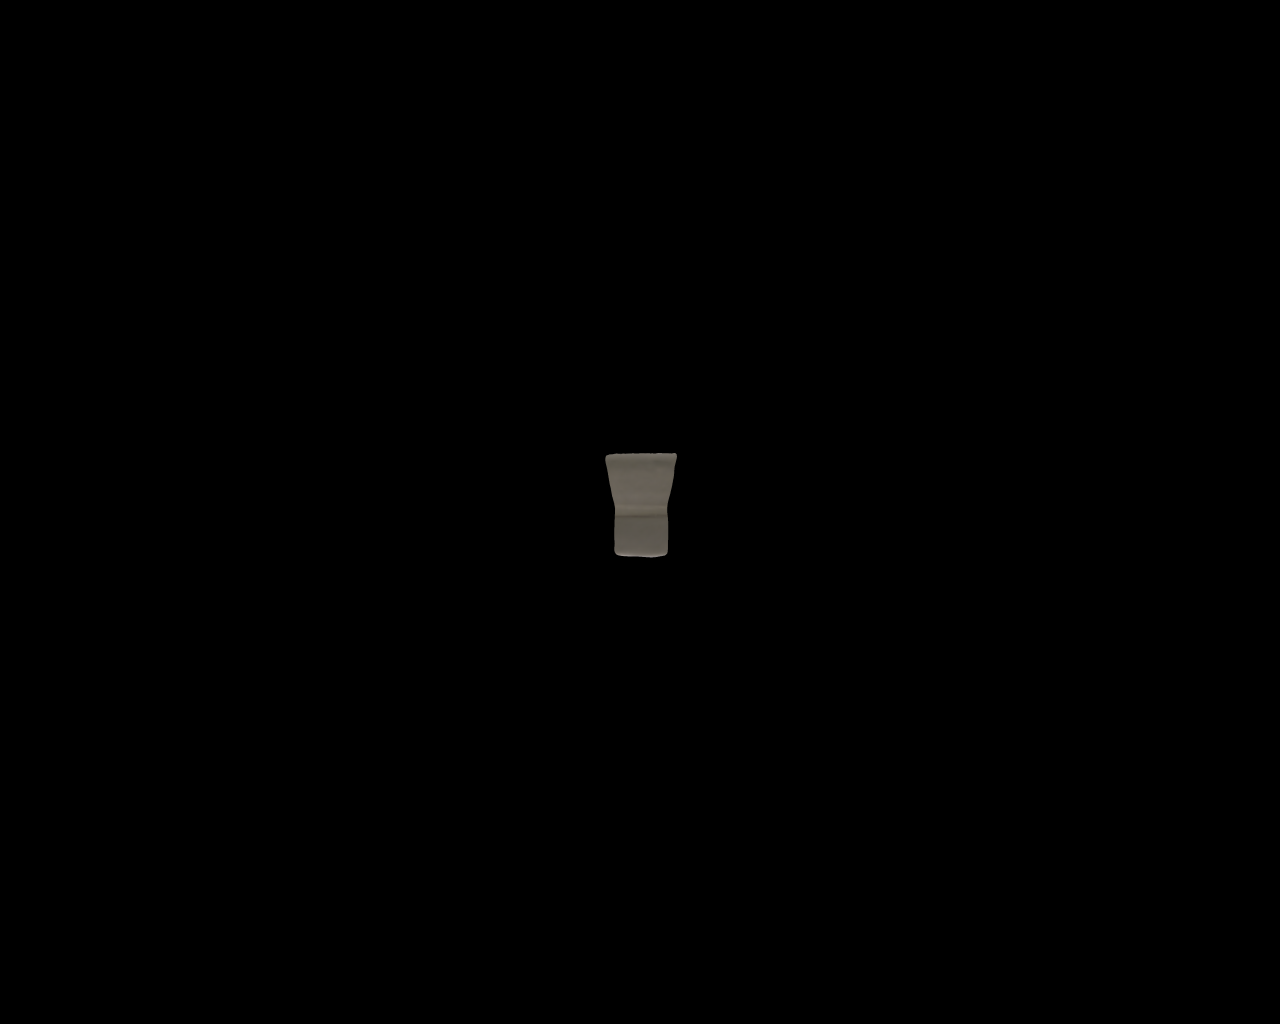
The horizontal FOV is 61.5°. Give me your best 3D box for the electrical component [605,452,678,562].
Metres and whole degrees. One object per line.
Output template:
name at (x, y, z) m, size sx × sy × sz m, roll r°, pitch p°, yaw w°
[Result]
electrical component at (0.001, -0.003, 0.650) m, size 0.044 × 0.065 × 0.044 m, roll 0°, pitch 0°, yaw 0°
